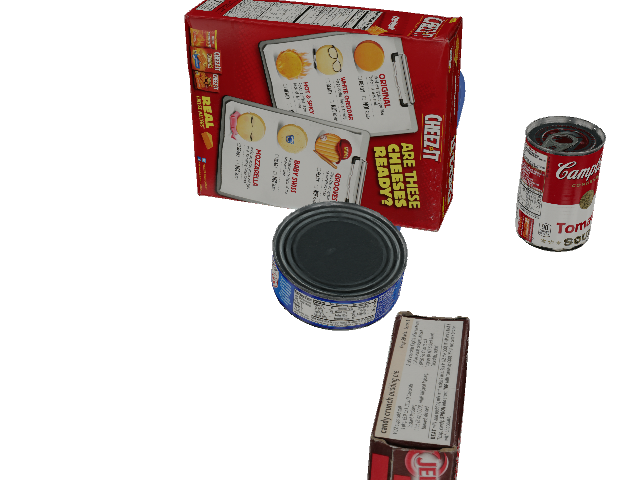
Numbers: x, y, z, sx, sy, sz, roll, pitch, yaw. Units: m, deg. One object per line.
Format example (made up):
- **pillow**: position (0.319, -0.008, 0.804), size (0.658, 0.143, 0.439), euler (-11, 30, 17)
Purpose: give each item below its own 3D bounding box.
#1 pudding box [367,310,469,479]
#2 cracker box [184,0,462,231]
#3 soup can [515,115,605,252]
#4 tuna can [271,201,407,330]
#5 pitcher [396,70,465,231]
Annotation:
- **pudding box**: position (0.042, 0.095, 0.471), size (0.039, 0.090, 0.113), euler (6, 25, 6)
- **cracker box**: position (0.003, -0.107, 0.871), size (0.214, 0.164, 0.072), euler (9, 32, 15)
- **soup can**: position (0.210, -0.050, 0.945), size (0.068, 0.102, 0.068), euler (0, 33, 0)
- **tuna can**: position (0.011, 0.016, 0.681), size (0.086, 0.086, 0.034), euler (3, -45, -3)
- **pitcher**: position (0.058, -0.101, 1.134), size (0.145, 0.243, 0.149), euler (10, 16, -4)
